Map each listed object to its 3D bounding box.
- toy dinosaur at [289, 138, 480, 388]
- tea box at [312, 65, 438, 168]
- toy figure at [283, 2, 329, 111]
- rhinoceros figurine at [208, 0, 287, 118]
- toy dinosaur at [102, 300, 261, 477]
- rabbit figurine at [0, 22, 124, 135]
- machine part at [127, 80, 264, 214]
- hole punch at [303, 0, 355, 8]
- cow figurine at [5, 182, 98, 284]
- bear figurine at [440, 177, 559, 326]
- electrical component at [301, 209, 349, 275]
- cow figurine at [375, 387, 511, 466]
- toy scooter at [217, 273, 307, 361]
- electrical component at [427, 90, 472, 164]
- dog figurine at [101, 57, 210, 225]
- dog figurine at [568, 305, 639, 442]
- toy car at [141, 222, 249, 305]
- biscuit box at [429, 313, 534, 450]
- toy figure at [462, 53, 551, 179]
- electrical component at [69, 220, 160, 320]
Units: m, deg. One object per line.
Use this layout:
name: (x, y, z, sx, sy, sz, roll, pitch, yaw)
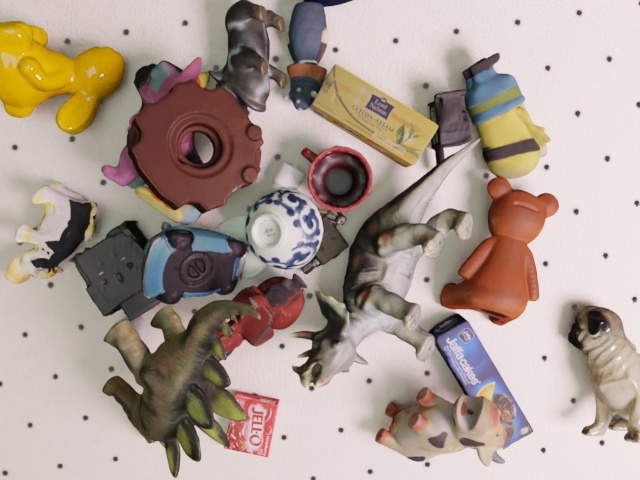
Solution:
toy dinosaur: (0.095, 0.035, 0.785, 0.192, 0.131, 0.404, 15, 77, 37)
tea box: (0.078, -0.176, 0.785, 0.170, 0.098, 0.068, 30, 96, -3)
toy figure: (-0.018, -0.270, 0.801, 0.058, 0.064, 0.154, -4, 101, -36)
rhinoceros figurine: (-0.111, -0.250, 0.783, 0.112, 0.073, 0.190, 9, 100, 22)
toy dinosaur: (-0.184, 0.183, 0.701, 0.199, 0.105, 0.471, 45, 137, 18)
rabbit figurine: (-0.376, -0.238, 0.788, 0.173, 0.122, 0.162, -7, 97, -17)
machine part: (-0.165, -0.124, 0.722, 0.179, 0.056, 0.179, -1, 92, -21)
hole punch: (0.023, -0.383, 0.759, 0.116, 0.142, 0.092, 16, 93, 14)
cow figurine: (-0.410, 0.003, 0.827, 0.098, 0.068, 0.167, 26, 95, -6)
bear figurine: (0.267, 0.018, 0.799, 0.120, 0.132, 0.196, 16, 76, -1)
electrical component: (0.000, -0.003, 0.824, 0.102, 0.045, 0.078, -31, 91, 3)
cow figurine: (0.184, 0.275, 0.779, 0.127, 0.195, 0.085, 33, 49, -9)
toy scooter: (-0.079, 0.096, 0.757, 0.075, 0.184, 0.135, 48, 138, 13)
electrical component: (0.192, -0.155, 0.795, 0.048, 0.075, 0.119, -8, 90, 2)
dog figurine: (-0.209, -0.154, 0.791, 0.191, 0.108, 0.219, 33, 91, 0)
dog figurine: (0.469, 0.195, 0.809, 0.172, 0.121, 0.190, 7, 75, -32)
toy car: (-0.191, 0.023, 0.783, 0.161, 0.103, 0.109, -2, 115, -41)
biscuit box: (0.244, 0.214, 0.824, 0.059, 0.063, 0.202, -32, 93, 2)
toy figure: (0.263, -0.176, 0.790, 0.089, 0.082, 0.180, -28, 98, 14)
electrical component: (-0.300, 0.052, 0.830, 0.115, 0.058, 0.134, -34, 92, 5)
